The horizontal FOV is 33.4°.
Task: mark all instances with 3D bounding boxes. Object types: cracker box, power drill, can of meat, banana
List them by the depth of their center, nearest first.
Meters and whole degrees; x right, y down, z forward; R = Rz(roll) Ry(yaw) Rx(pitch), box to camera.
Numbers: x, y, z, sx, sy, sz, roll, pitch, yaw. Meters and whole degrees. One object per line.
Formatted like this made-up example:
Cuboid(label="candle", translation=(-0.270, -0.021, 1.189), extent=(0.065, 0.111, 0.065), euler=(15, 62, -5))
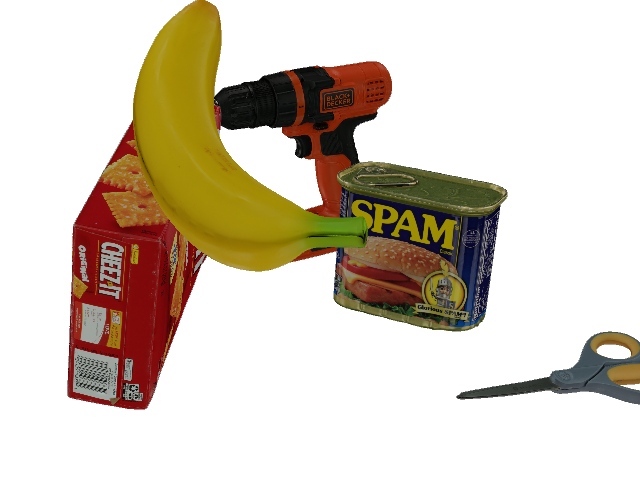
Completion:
Cuboid(label="banana", translation=(-0.049, -0.046, 0.477), extent=(0.069, 0.037, 0.198), euler=(-16, 46, -17))
Cuboid(label="can of meat", translation=(0.059, 0.004, 0.665), extent=(0.102, 0.084, 0.057), euler=(13, 22, 23))
Cuboid(label="cracker box", translation=(-0.136, 0.003, 0.850), extent=(0.072, 0.164, 0.213), euler=(11, 34, 1))
Cuboid(label="power drill", translation=(-0.017, -0.075, 1.034), extent=(0.184, 0.188, 0.057), euler=(-12, 31, -23))

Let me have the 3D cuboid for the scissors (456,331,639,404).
Cuboid(label="scissors", translation=(0.201, 0.105, 0.881), extent=(0.201, 0.016, 0.096), euler=(4, 30, -9))
